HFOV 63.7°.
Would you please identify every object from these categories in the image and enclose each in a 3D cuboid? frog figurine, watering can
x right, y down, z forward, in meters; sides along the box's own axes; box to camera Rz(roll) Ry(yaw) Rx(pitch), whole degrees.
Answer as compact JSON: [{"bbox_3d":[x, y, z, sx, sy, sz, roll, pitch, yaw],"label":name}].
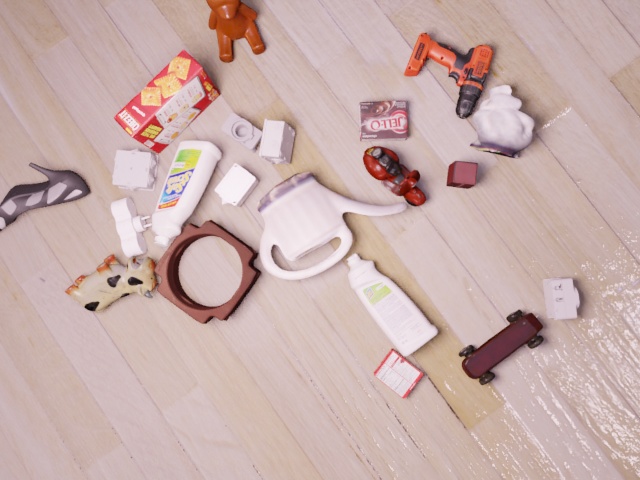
[{"bbox_3d":[0.420,-0.275,1.175,0.138,0.123,0.158,15,99,22],"label":"frog figurine"},{"bbox_3d":[0.004,-0.059,1.173,0.348,0.103,0.225,-32,85,-1],"label":"watering can"}]
